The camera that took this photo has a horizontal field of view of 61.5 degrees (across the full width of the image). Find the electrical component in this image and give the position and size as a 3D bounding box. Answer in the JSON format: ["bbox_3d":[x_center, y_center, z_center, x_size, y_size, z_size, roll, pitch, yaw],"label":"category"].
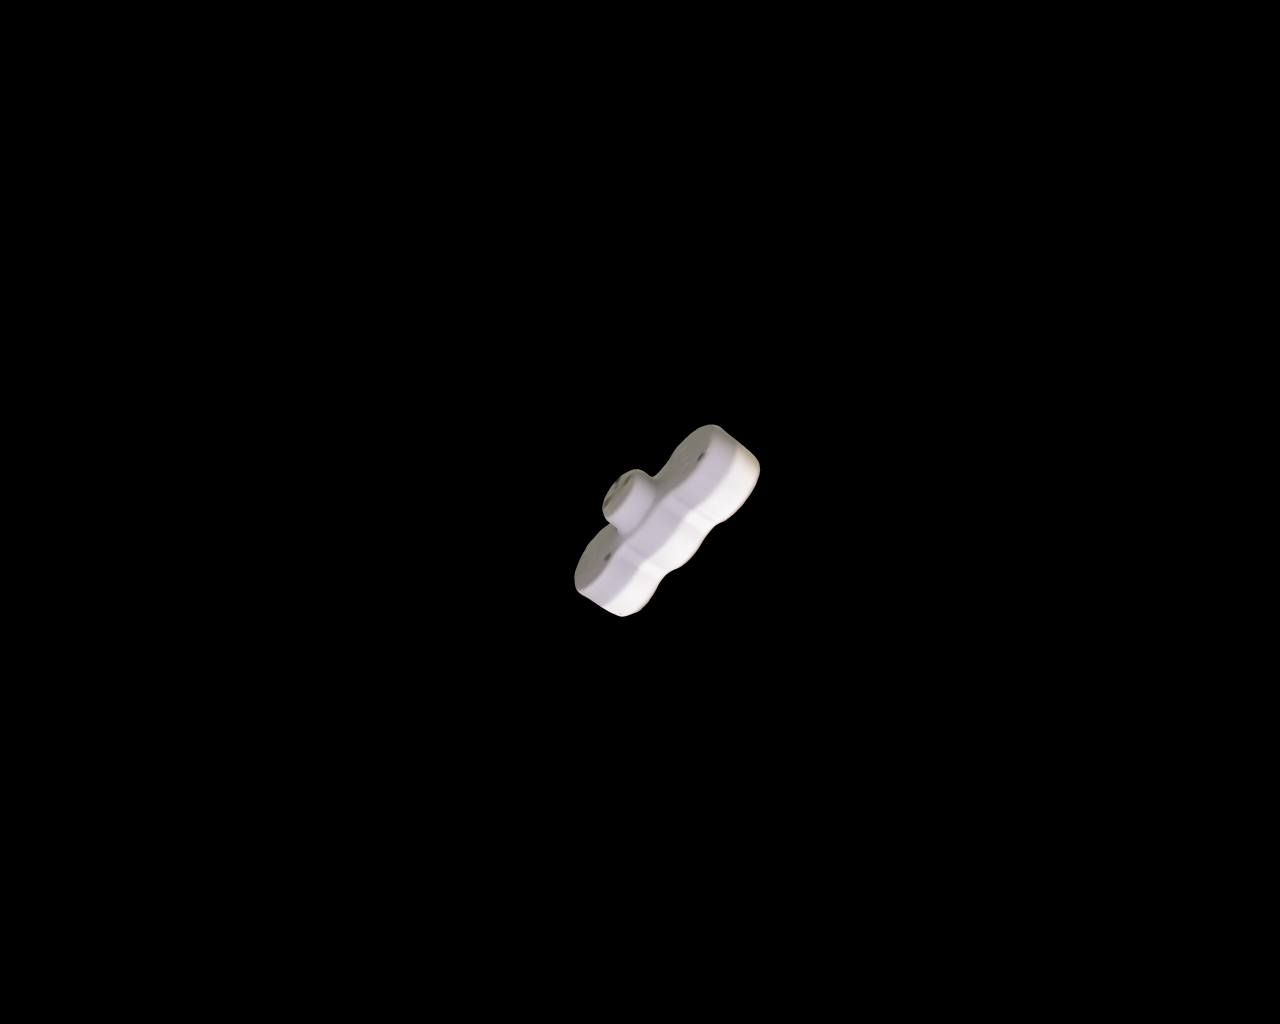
[{"bbox_3d":[0.001,-0.003,0.650,0.073,0.138,0.052,36,24,-18],"label":"electrical component"}]
